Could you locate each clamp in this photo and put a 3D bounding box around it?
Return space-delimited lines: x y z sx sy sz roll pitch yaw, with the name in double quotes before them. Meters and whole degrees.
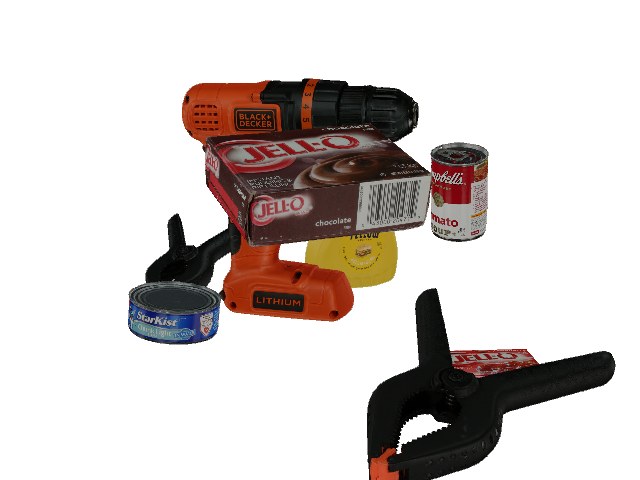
"clamp" 0.091 0.106 0.770 0.165 0.036 0.209 24 40 36
"clamp" -0.143 0.021 1.243 0.120 0.039 0.171 -8 37 20

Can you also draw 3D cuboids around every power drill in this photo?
"power drill" -0.014 -0.033 0.833 0.185 0.188 0.057 4 18 18

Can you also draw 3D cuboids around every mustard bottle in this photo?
"mustard bottle" 0.039 -0.049 1.086 0.096 0.192 0.058 -3 21 -22

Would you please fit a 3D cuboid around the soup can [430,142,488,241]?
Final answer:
"soup can" 0.166 -0.058 1.279 0.068 0.102 0.068 -2 27 1

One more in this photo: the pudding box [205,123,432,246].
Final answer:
"pudding box" -0.004 -0.036 0.634 0.113 0.039 0.090 -5 28 -21

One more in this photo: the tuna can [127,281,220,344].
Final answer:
"tuna can" -0.137 0.067 0.998 0.086 0.034 0.086 5 15 -2

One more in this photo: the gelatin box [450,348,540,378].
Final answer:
"gelatin box" 0.152 0.121 0.962 0.089 0.030 0.073 -1 11 -4
